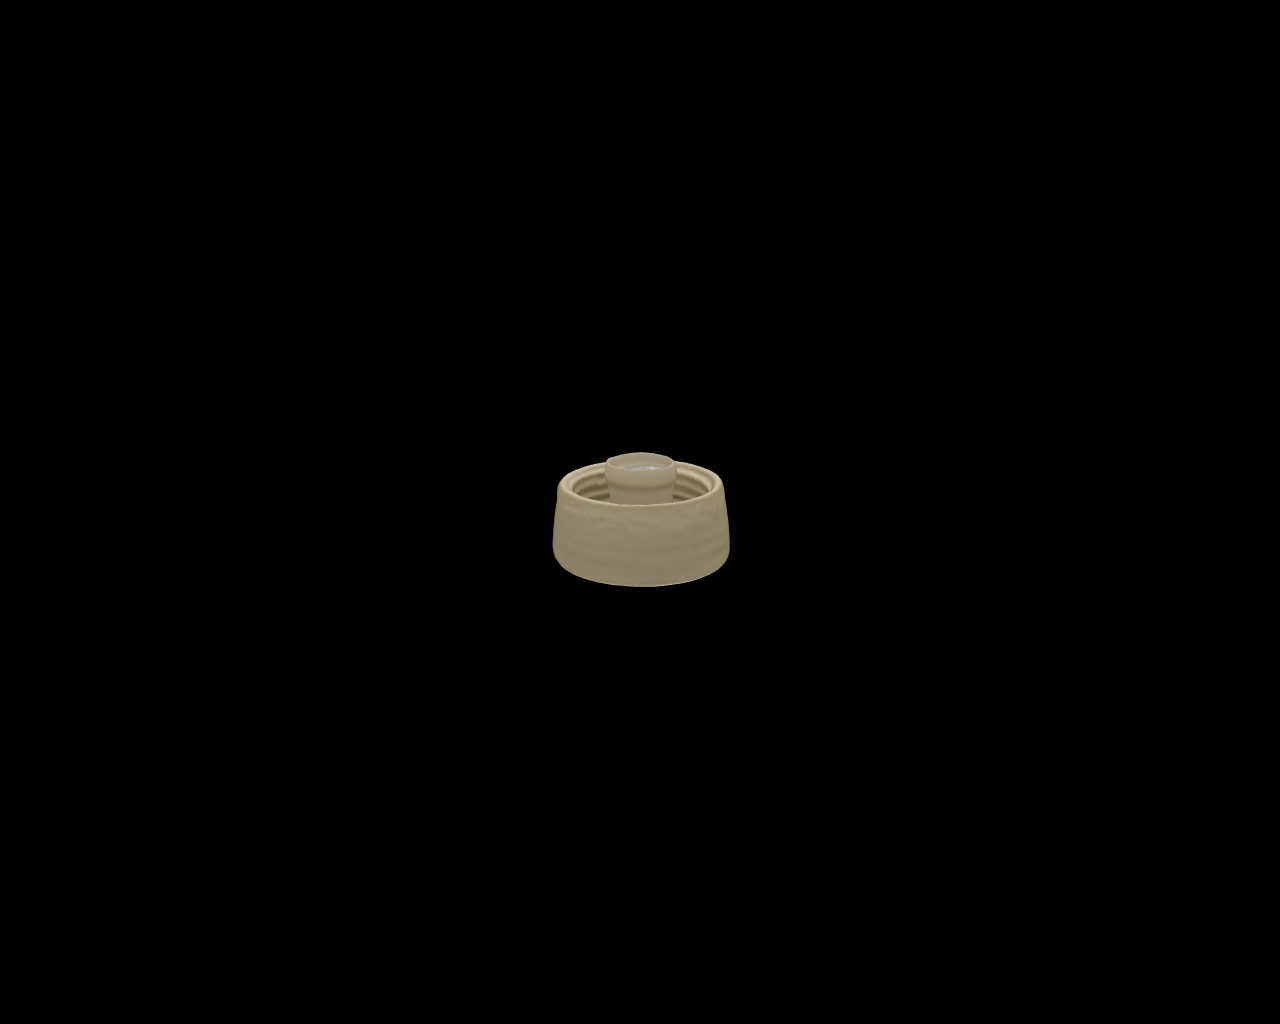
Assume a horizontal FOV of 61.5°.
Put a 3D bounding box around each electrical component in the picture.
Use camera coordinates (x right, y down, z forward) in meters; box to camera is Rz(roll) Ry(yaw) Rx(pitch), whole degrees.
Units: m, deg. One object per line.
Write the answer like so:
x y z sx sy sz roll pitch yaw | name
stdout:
0.001 -0.003 0.650 0.108 0.060 0.108 0 19 0 | electrical component
